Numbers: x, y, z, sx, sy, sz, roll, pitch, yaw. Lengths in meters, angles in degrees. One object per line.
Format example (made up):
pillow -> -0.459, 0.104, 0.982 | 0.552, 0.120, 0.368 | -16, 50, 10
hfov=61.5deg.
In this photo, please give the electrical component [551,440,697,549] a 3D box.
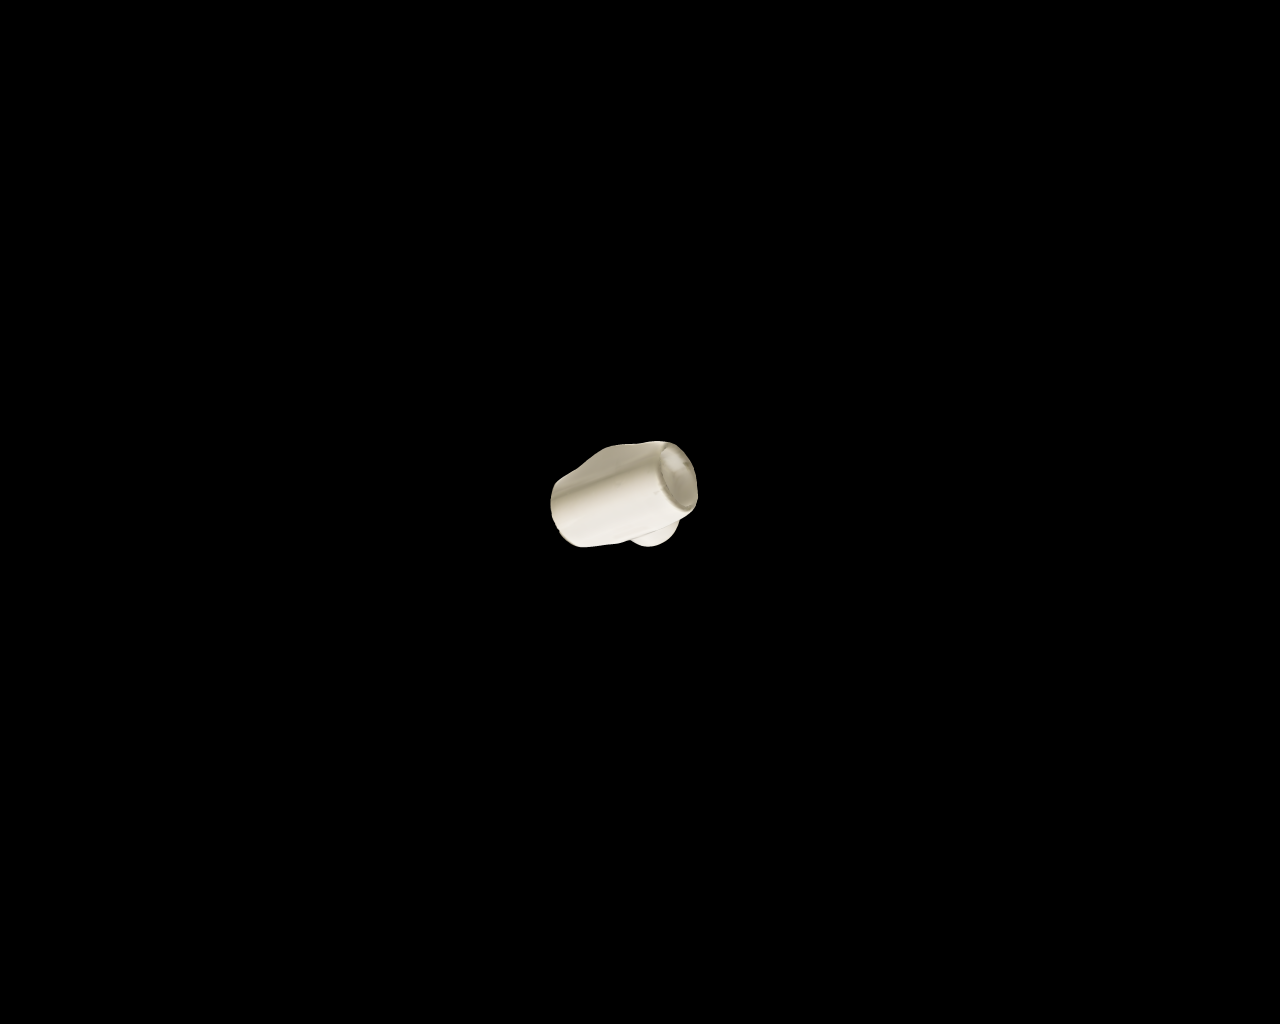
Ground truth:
electrical component -> 0.001, -0.003, 0.650 | 0.077, 0.043, 0.079 | -19, -36, 29
